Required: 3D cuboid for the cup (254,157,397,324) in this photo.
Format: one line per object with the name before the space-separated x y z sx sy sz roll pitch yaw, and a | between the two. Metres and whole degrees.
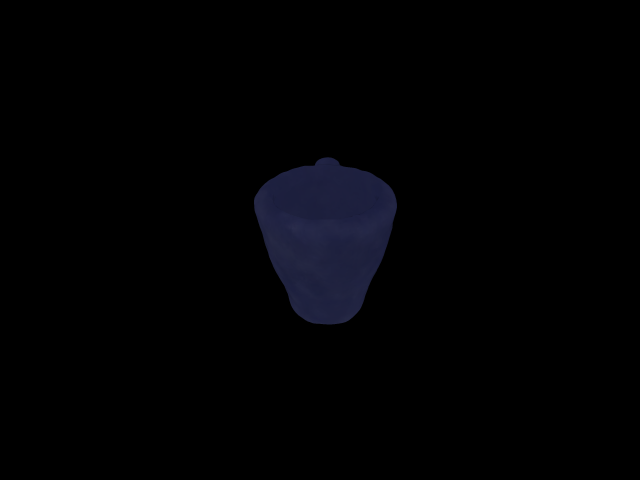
cup | 0.004 0.001 0.400 0.091 0.095 0.117 0 32 0
